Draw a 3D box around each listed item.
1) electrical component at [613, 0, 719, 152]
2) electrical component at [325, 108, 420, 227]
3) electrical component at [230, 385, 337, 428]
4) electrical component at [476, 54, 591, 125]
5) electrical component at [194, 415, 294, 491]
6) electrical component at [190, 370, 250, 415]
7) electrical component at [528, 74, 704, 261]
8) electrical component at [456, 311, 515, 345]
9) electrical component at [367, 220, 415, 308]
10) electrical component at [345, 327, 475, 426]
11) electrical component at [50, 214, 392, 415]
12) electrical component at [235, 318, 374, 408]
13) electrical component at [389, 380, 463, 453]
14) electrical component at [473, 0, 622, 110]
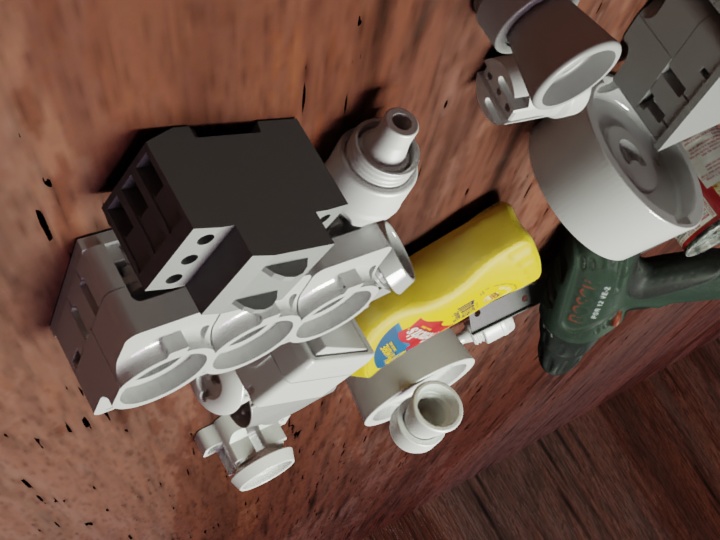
[{"bbox_3d":[0.220,-0.152,0.568,0.105,0.060,0.186,-24,162,-21],"label":"electrical component"},{"bbox_3d":[0.009,-0.053,0.522,0.043,0.043,0.062,-20,159,-33],"label":"electrical component"},{"bbox_3d":[-0.066,0.092,0.809,0.077,0.043,0.079,-19,160,-33],"label":"electrical component"},{"bbox_3d":[0.088,-0.094,0.547,0.046,0.040,0.040,-16,159,-24],"label":"electrical component"},{"bbox_3d":[-0.091,0.148,0.905,0.078,0.057,0.058,-22,161,-26],"label":"electrical component"},{"bbox_3d":[-0.079,0.066,0.714,0.048,0.048,0.062,-43,166,36],"label":"electrical component"},{"bbox_3d":[0.148,-0.057,0.647,0.060,0.108,0.108,-36,164,37],"label":"electrical component"},{"bbox_3d":[0.116,0.056,1.034,0.061,0.035,0.035,-28,163,-2],"label":"electrical component"},{"bbox_3d":[0.000,0.000,0.658,0.055,0.048,0.066,-26,164,12],"label":"electrical component"},{"bbox_3d":[0.036,0.080,0.919,0.108,0.060,0.108,-28,163,-9],"label":"electrical component"},{"bbox_3d":[-0.068,0.012,0.545,0.150,0.061,0.089,-20,160,-33],"label":"electrical component"},{"bbox_3d":[-0.036,0.043,0.690,0.061,0.061,0.096,-38,162,23],"label":"electrical component"},{"bbox_3d":[0.053,0.121,0.875,0.045,0.045,0.055,-20,161,-31],"label":"electrical component"},{"bbox_3d":[0.081,-0.105,0.474,0.045,0.055,0.045,-28,163,-9],"label":"electrical component"}]
